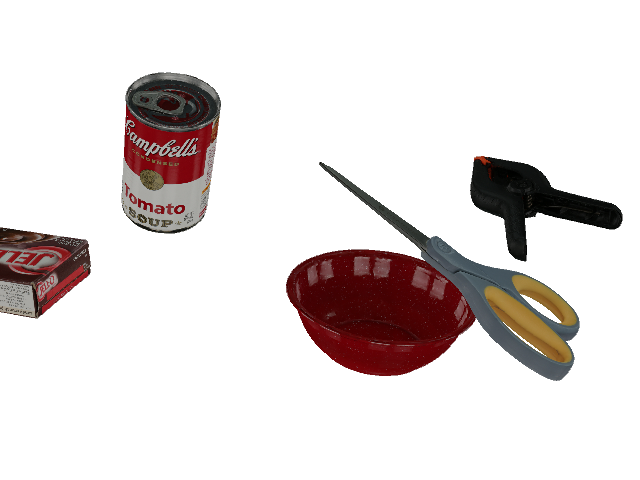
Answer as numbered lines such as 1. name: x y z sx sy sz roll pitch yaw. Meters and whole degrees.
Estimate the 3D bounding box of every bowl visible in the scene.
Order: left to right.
1. bowl: 0.049 0.067 0.905 0.162 0.055 0.162 5 26 -3

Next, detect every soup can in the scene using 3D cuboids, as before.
1. soup can: -0.113 -0.064 0.793 0.068 0.102 0.068 7 42 -7

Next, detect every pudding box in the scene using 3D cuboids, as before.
1. pudding box: -0.267 0.025 0.909 0.114 0.039 0.090 6 24 17

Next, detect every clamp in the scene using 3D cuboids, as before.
1. clamp: 0.211 -0.040 1.051 0.120 0.039 0.171 -8 34 -14

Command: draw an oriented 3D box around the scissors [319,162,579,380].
1. scissors: 0.091 0.011 0.687 0.202 0.016 0.096 46 32 23
